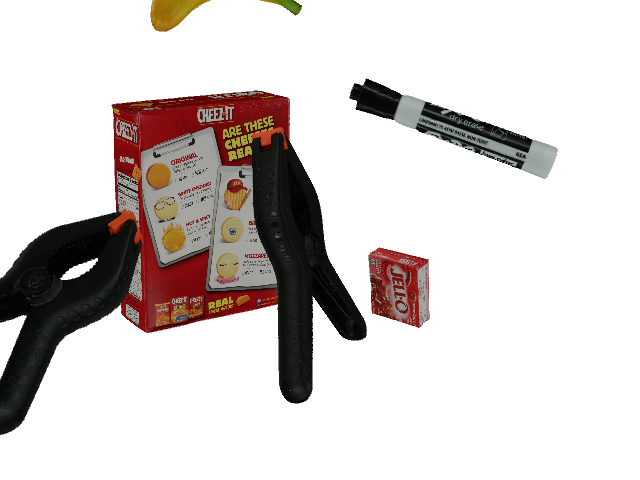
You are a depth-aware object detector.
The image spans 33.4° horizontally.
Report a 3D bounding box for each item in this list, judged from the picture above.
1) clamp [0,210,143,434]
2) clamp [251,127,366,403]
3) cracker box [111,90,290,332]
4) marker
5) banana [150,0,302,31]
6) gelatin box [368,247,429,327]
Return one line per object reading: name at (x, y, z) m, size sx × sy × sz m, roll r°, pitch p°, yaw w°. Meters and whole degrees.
clamp at (-0.190, 0.037, 0.687) m, size 0.120 × 0.039 × 0.171 m, roll 27°, pitch 53°, yaw 18°
clamp at (-0.013, 0.013, 0.872) m, size 0.036 × 0.210 × 0.164 m, roll -12°, pitch 2°, yaw 21°
cracker box at (-0.115, -0.032, 1.044) m, size 0.163 × 0.214 × 0.072 m, roll -11°, pitch 20°, yaw -33°
marker at (0.074, -0.065, 0.607) m, size 0.121 × 0.020 × 0.020 m, roll 21°, pitch 2°, yaw 5°
banana at (-0.097, -0.236, 1.006) m, size 0.197 × 0.070 × 0.037 m, roll -22°, pitch -28°, yaw -46°
gelatin box at (0.099, 0.059, 1.351) m, size 0.073 × 0.089 × 0.030 m, roll 15°, pitch 33°, yaw 33°
